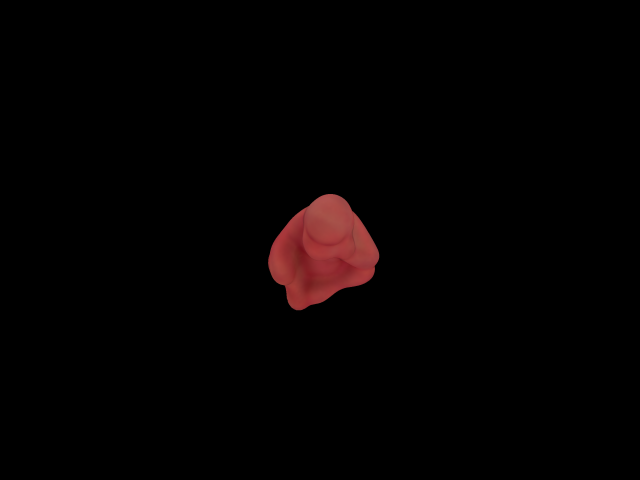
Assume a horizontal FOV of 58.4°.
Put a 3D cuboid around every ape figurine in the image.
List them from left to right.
[{"bbox_3d":[0.004,0.001,0.400,0.077,0.092,0.076,13,62,7],"label":"ape figurine"}]
